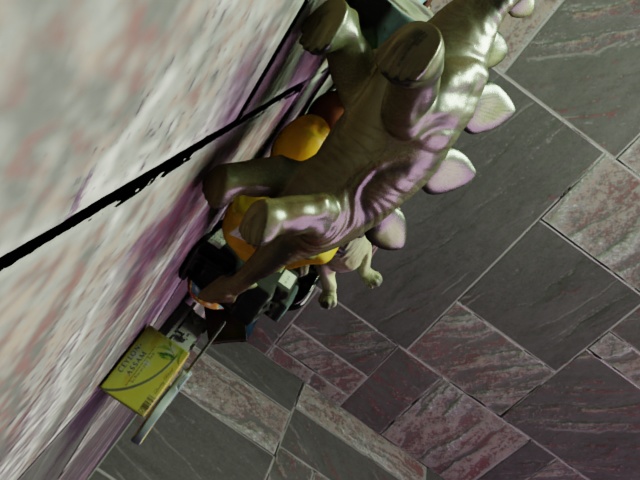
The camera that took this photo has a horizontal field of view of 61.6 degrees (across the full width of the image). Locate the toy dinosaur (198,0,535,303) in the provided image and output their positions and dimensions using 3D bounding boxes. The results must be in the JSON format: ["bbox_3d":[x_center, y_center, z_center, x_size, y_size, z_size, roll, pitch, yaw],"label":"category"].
[{"bbox_3d":[0.066,-0.102,0.427,0.471,0.105,0.198,-45,150,16],"label":"toy dinosaur"}]

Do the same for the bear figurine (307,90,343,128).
[{"bbox_3d":[0.067,-0.192,0.725,0.195,0.132,0.120,-60,-146,29],"label":"bear figurine"}]

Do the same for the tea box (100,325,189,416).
[{"bbox_3d":[-0.238,0.184,0.740,0.098,0.068,0.169,-56,-177,-25],"label":"tea box"}]

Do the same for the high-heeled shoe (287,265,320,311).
[{"bbox_3d":[-0.002,-0.003,0.879,0.248,0.086,0.145,-63,-173,5],"label":"high-heeled shoe"}]

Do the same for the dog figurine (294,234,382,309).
[{"bbox_3d":[0.012,-0.022,0.742,0.121,0.172,0.190,-32,144,-18],"label":"dog figurine"}]

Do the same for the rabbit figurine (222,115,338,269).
[{"bbox_3d":[-0.033,-0.056,0.609,0.162,0.122,0.173,142,-32,-68],"label":"rabbit figurine"}]

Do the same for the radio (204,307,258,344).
[{"bbox_3d":[-0.164,0.108,1.020,0.229,0.073,0.131,-81,166,-85],"label":"radio"}]

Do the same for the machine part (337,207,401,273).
[{"bbox_3d":[0.030,-0.056,0.993,0.201,0.201,0.087,-58,-171,7],"label":"machine part"}]

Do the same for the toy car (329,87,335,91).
[{"bbox_3d":[0.059,-0.259,0.900,0.202,0.056,0.073,-55,-177,-16],"label":"toy car"}]

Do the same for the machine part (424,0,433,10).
[{"bbox_3d":[0.178,-0.418,0.824,0.179,0.056,0.179,-54,-178,3],"label":"machine part"}]

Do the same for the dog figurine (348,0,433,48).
[{"bbox_3d":[0.066,-0.152,0.575,0.191,0.108,0.219,-35,159,-48],"label":"dog figurine"}]

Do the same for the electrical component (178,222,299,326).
[{"bbox_3d":[-0.092,0.042,0.669,0.058,0.134,0.115,-54,-179,25],"label":"electrical component"}]
